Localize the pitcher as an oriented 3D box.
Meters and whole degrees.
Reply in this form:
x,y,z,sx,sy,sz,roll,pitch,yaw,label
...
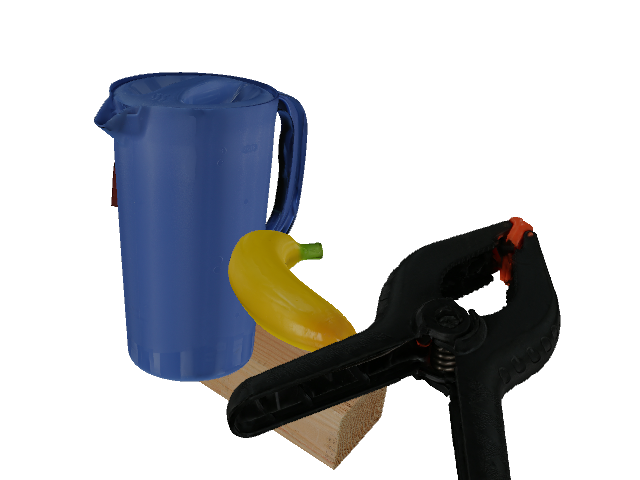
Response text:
x,y,z,sx,sy,sz,roll,pitch,yaw,label
-0.096,-0.014,0.884,0.149,0.243,0.145,6,21,6,pitcher

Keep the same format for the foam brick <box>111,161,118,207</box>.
x,y,z,sx,sy,sz,roll,pitch,yaw,label
-0.170,-0.062,1.100,0.078,0.051,0.053,11,31,3,foam brick

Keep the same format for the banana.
x,y,z,sx,sy,sz,roll,pitch,yaw,label
-0.023,0.025,0.671,0.069,0.037,0.198,-3,17,-5,banana

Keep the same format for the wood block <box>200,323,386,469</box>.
x,y,z,sx,sy,sz,roll,pitch,yaw,label
-0.040,0.134,1.120,0.206,0.090,0.090,29,48,23,wood block

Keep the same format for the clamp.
x,y,z,sx,sy,sz,roll,pitch,yaw,label
0.058,0.053,0.446,0.120,0.039,0.171,34,53,23,clamp
